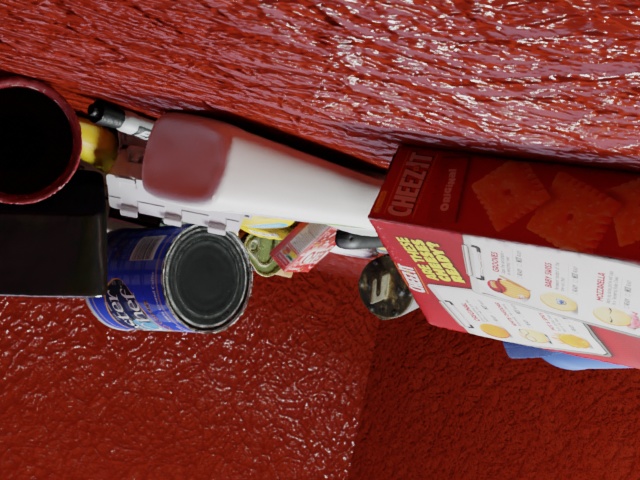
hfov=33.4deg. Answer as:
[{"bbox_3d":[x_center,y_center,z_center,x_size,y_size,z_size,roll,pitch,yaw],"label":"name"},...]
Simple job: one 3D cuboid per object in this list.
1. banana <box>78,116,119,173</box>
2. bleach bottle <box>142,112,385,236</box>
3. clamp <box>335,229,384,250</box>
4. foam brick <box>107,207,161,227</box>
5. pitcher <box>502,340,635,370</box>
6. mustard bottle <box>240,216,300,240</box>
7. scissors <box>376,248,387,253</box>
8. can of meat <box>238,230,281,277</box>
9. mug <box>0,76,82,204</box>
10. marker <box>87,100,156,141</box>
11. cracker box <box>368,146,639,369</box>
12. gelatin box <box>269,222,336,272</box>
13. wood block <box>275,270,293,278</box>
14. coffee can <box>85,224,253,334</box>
[{"bbox_3d":[-0.210,-0.089,0.976,0.069,0.037,0.197,28,177,8],"label":"banana"},{"bbox_3d":[-0.013,-0.042,0.859,0.250,0.068,0.103,11,-177,-45],"label":"bleach bottle"},{"bbox_3d":[0.087,-0.016,1.037,0.209,0.036,0.165,6,-164,-21],"label":"clamp"},{"bbox_3d":[-0.180,-0.054,1.072,0.051,0.078,0.053,13,174,-11],"label":"foam brick"},{"bbox_3d":[0.298,0.074,1.081,0.145,0.149,0.243,24,171,-8],"label":"pitcher"},{"bbox_3d":[-0.067,-0.038,1.098,0.096,0.058,0.191,11,177,11],"label":"mustard bottle"},{"bbox_3d":[0.061,0.004,1.136,0.096,0.016,0.202,14,176,-42],"label":"scissors"},{"bbox_3d":[-0.062,-0.008,1.251,0.084,0.102,0.057,11,138,59],"label":"can of meat"},{"bbox_3d":[-0.240,-0.081,0.811,0.117,0.093,0.082,30,177,-15],"label":"mug"},{"bbox_3d":[-0.136,-0.088,0.852,0.020,0.020,0.120,9,175,41],"label":"marker"},{"bbox_3d":[0.161,0.015,0.737,0.214,0.072,0.164,11,154,28],"label":"cracker box"},{"bbox_3d":[-0.007,0.001,1.130,0.030,0.073,0.089,49,-170,12],"label":"gelatin box"},{"bbox_3d":[-0.105,-0.010,1.418,0.091,0.090,0.205,10,177,21],"label":"wood block"},{"bbox_3d":[-0.147,0.037,1.015,0.102,0.103,0.141,15,168,-41],"label":"coffee can"}]
